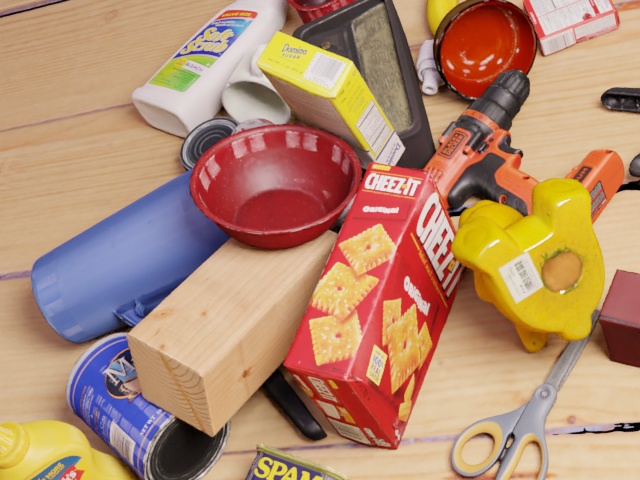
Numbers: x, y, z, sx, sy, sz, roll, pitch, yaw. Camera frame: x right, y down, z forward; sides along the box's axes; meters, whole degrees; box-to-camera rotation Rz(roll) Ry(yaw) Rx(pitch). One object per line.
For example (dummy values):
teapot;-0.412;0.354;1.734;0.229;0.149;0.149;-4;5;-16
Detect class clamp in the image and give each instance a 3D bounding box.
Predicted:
clamp;-0.058;0.120;1.079;0.210;0.036;0.164;0;54;23
clamp;0.366;-0.119;1.041;0.172;0.039;0.120;-11;54;19

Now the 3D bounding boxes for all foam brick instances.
foam brick;0.279;0.071;0.925;0.053;0.078;0.051;12;62;31

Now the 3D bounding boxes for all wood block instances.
wood block;-0.073;0.070;1.003;0.090;0.091;0.205;24;50;27

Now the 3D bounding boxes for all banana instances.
banana;0.163;-0.292;1.269;0.069;0.037;0.197;4;59;7

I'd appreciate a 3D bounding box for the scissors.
scissors;0.182;0.144;0.960;0.096;0.016;0.201;7;60;30

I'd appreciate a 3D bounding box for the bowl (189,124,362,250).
bowl;-0.040;-0.041;1.010;0.162;0.055;0.162;-2;42;2

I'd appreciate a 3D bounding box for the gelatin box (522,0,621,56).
gelatin box;0.278;-0.252;1.185;0.089;0.030;0.073;-20;50;11

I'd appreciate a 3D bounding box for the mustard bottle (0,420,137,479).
mustard bottle;-0.254;0.219;1.003;0.096;0.191;0.058;-34;49;0

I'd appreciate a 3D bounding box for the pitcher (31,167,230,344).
pitcher;-0.184;0.026;1.152;0.243;0.145;0.149;-26;8;12

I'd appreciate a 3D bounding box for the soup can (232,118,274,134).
soup can;-0.060;-0.095;1.190;0.068;0.068;0.102;-38;25;-3

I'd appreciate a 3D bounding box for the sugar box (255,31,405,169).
sugar box;0.015;-0.129;1.041;0.093;0.176;0.048;28;83;28

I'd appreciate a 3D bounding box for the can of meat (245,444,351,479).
can of meat;-0.028;0.243;0.967;0.102;0.057;0.084;12;66;32

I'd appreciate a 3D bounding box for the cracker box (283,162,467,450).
cracker box;0.060;0.063;0.979;0.072;0.164;0.213;11;63;28

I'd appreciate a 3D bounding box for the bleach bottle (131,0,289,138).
bleach bottle;-0.124;-0.244;1.356;0.103;0.068;0.250;21;66;35

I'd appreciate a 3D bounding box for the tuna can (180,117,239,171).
tuna can;-0.123;-0.105;1.273;0.086;0.033;0.086;-13;53;17

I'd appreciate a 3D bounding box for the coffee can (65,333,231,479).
coffee can;-0.171;0.169;1.057;0.140;0.102;0.102;32;75;38

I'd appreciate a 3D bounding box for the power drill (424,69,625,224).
power drill;0.208;-0.081;1.081;0.188;0.057;0.184;28;77;40

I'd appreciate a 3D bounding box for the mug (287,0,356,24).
mug;0.022;-0.297;1.307;0.093;0.081;0.117;28;72;37

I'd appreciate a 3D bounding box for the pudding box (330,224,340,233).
pudding box;-0.007;0.001;1.138;0.090;0.039;0.113;-6;55;22
